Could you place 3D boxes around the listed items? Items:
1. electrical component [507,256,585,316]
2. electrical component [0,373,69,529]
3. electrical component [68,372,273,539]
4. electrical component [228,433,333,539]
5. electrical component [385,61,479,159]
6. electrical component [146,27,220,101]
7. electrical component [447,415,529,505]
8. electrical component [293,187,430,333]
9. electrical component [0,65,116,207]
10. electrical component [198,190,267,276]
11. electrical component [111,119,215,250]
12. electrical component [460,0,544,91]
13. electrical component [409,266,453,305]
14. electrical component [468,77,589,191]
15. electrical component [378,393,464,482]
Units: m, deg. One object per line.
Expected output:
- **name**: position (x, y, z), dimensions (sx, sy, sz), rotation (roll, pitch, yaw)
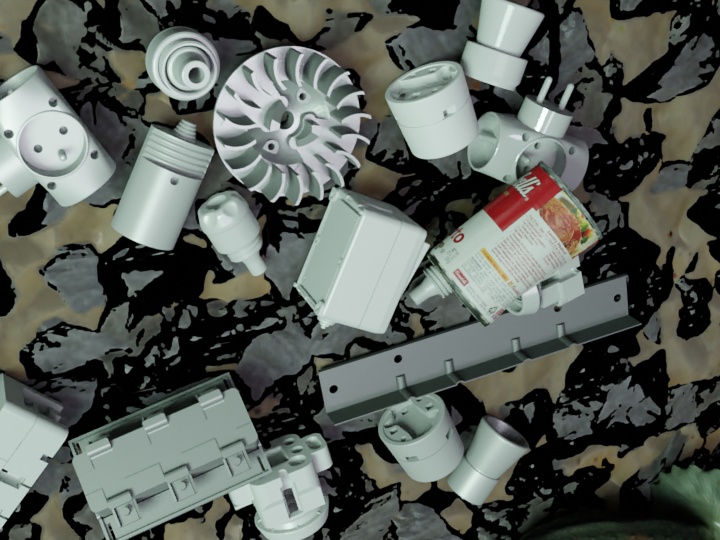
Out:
- **electrical component**: position (0.134, 0.005, 0.818), dimensions (0.055, 0.048, 0.066), rotation (-25, 117, -19)
- **electrical component**: position (-0.245, 0.121, 0.713), dimensions (0.056, 0.050, 0.089), rotation (34, 95, -28)
- **electrical component**: position (-0.132, 0.128, 0.744), dimensions (0.121, 0.063, 0.078), rotation (-23, 76, -12)
- **electrical component**: position (-0.056, 0.164, 0.799), dimensions (0.078, 0.058, 0.057), rotation (-21, 113, -13)
- **electrical component**: position (0.051, -0.109, 0.737), dimensions (0.055, 0.055, 0.047), rotation (-30, 121, -8)
- **electrical component**: position (-0.107, -0.126, 0.664), dimensions (0.043, 0.062, 0.043), rotation (-7, 112, -18)
- **electrical component**: position (0.100, 0.155, 0.866), dimensions (0.044, 0.044, 0.065), rotation (26, 104, -27)
- **electrical component**: position (0.000, 0.000, 0.754), dimensions (0.061, 0.061, 0.096), rotation (17, 103, -26)
- **electrical component**: position (-0.204, -0.071, 0.658), dimensions (0.079, 0.044, 0.077), rotation (-37, 118, -4)
- **electrical component**: position (-0.083, -0.022, 0.729), dimensions (0.035, 0.035, 0.061), rotation (-34, 121, -6)
- **electrical component**: position (-0.125, -0.058, 0.693), dimensions (0.043, 0.043, 0.081), rotation (19, 102, -26)
- **electrical component**: position (0.097, -0.156, 0.741), dimensions (0.045, 0.045, 0.055), rotation (12, 106, -25)
- **electrical component**: position (0.064, 0.004, 0.796), dimensions (0.061, 0.035, 0.035), rotation (-35, 118, -2)
- **electrical component**: position (0.128, -0.099, 0.772), dimensions (0.077, 0.044, 0.079), rotation (12, 114, -24)
- **electrical component**: position (0.049, 0.129, 0.828), dimensions (0.055, 0.055, 0.047), rotation (-34, 122, -6)
